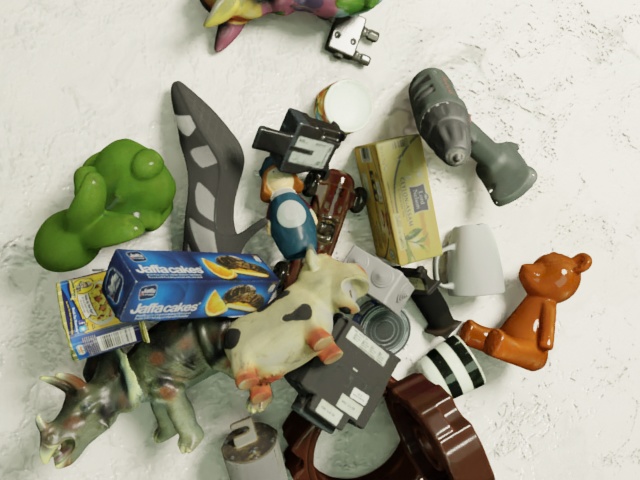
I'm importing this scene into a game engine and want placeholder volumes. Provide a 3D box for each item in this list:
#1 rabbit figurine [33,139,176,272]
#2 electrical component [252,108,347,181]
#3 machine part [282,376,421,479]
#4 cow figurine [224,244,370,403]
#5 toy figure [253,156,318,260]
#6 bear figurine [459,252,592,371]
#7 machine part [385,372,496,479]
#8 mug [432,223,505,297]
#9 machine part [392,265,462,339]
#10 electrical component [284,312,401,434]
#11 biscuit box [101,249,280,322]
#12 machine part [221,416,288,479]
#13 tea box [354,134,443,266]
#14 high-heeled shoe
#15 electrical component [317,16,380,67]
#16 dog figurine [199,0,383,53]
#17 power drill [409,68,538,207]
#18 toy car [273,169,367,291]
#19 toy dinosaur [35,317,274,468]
[{"bbox_3d":[-0.248,-0.026,0.623,0.121,0.159,0.170,49,65,-22],"label":"rabbit figurine"},{"bbox_3d":[-0.033,-0.123,0.682,0.119,0.048,0.074,6,123,-29],"label":"electrical component"},{"bbox_3d":[0.062,0.295,0.794,0.201,0.087,0.201,42,86,-14],"label":"machine part"},{"bbox_3d":[-0.027,0.091,0.649,0.195,0.127,0.085,-31,146,-1],"label":"cow figurine"},{"bbox_3d":[-0.045,-0.050,0.712,0.064,0.058,0.154,-5,68,-36],"label":"toy figure"},{"bbox_3d":[0.318,0.095,0.820,0.132,0.120,0.195,21,90,-13],"label":"bear figurine"},{"bbox_3d":[0.150,0.255,0.683,0.056,0.179,0.179,-26,103,-13],"label":"machine part"},{"bbox_3d":[0.220,0.030,0.811,0.110,0.081,0.107,-2,86,-9],"label":"mug"},{"bbox_3d":[0.157,0.089,0.805,0.138,0.084,0.039,53,53,-23],"label":"machine part"},{"bbox_3d":[0.024,0.176,0.694,0.115,0.058,0.134,42,70,-17],"label":"electrical component"},{"bbox_3d":[-0.145,0.052,0.631,0.202,0.063,0.059,4,123,-47],"label":"biscuit box"},{"bbox_3d":[-0.081,0.342,0.748,0.079,0.079,0.242,-15,113,-13],"label":"machine part"},{"bbox_3d":[0.109,-0.057,0.756,0.068,0.098,0.169,-16,102,-12],"label":"tea box"},{"bbox_3d":[-0.168,-0.070,0.711,0.145,0.086,0.248,-30,87,20],"label":"high-heeled shoe"},{"bbox_3d":[0.035,-0.283,0.747,0.094,0.021,0.063,20,92,-17],"label":"electrical component"},{"bbox_3d":[-0.045,-0.311,0.676,0.219,0.108,0.191,-45,89,-1],"label":"dog figurine"},{"bbox_3d":[0.202,-0.127,0.728,0.207,0.232,0.086,26,124,-29],"label":"power drill"},{"bbox_3d":[-0.002,-0.002,0.759,0.089,0.053,0.202,20,90,-19],"label":"toy car"},{"bbox_3d":[-0.158,0.147,0.708,0.405,0.131,0.192,-30,104,-16],"label":"toy dinosaur"}]
